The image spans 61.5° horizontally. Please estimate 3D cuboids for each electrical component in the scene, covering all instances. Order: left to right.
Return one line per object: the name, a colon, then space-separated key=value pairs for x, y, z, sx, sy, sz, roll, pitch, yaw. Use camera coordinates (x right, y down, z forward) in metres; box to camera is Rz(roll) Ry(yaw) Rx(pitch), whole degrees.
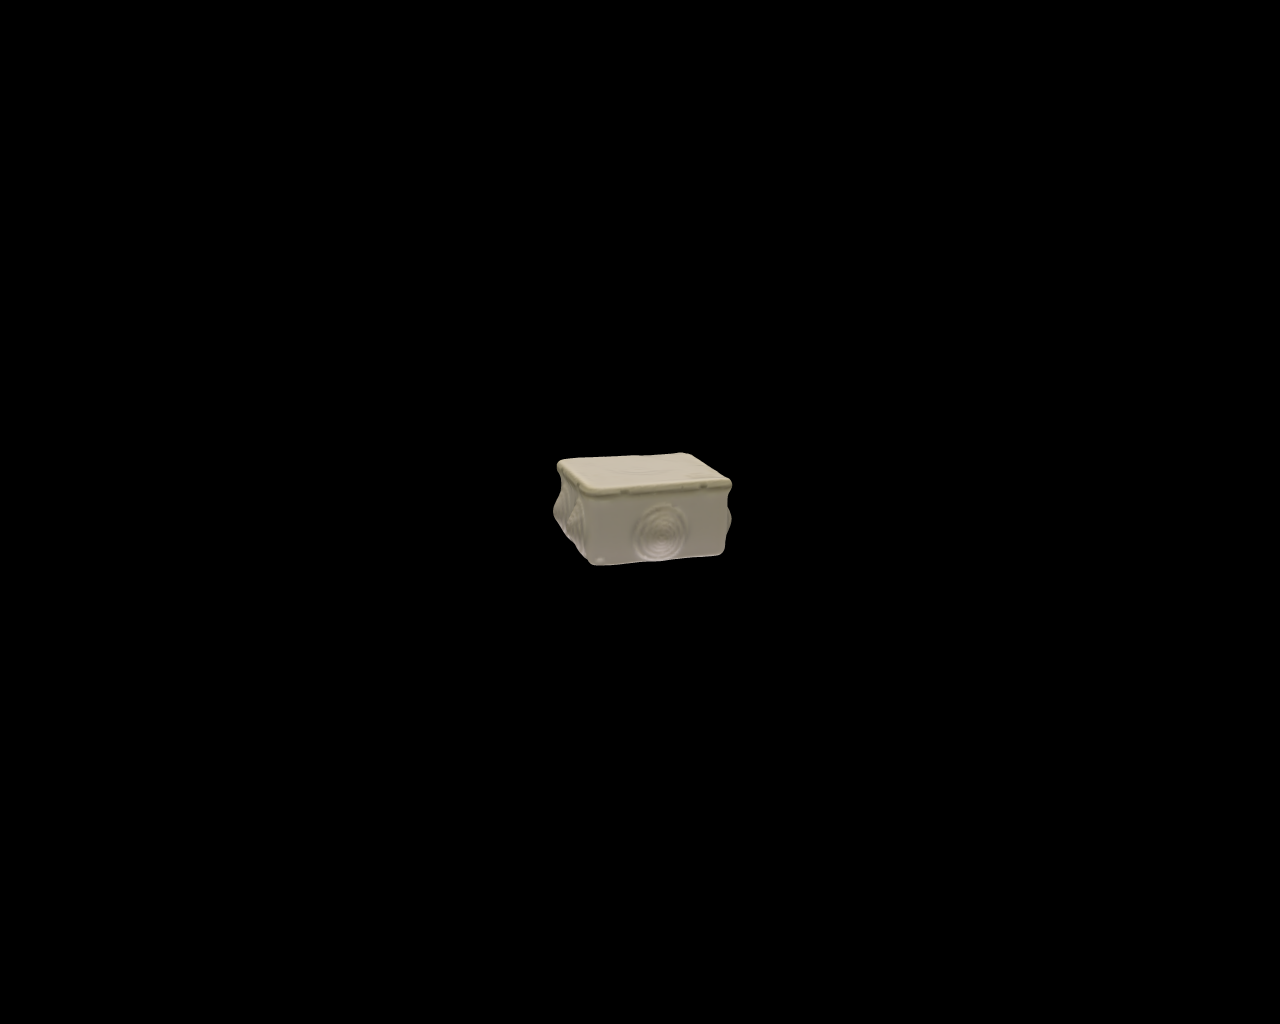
electrical component: x=0.001 y=-0.003 z=0.650 sx=0.100 sy=0.048 sz=0.100 roll=-4 pitch=15 yaw=-15
